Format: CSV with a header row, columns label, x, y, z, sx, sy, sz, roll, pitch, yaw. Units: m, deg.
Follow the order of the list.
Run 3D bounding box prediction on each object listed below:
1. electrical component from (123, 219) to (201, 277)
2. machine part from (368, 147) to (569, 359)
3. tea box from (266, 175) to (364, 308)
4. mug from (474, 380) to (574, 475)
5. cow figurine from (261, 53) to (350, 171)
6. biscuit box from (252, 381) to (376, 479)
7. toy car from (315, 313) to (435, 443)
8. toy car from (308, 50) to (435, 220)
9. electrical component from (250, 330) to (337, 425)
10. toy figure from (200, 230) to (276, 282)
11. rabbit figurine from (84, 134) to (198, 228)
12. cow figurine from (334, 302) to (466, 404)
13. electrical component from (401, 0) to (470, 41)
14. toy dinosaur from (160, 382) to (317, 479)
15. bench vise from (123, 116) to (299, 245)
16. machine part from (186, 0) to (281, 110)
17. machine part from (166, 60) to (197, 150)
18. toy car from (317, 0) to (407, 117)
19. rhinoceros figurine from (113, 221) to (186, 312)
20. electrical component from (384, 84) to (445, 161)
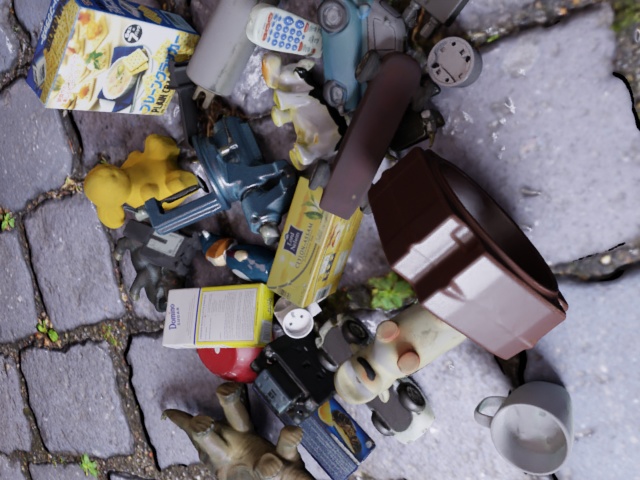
label,x,y,z,sx,sy,sz,roll,pitch,yaw
electrical component,-0.262,0.006,0.888,0.119,0.047,0.075,16,72,12
machine part,0.155,0.007,0.565,0.201,0.201,0.087,32,118,-26
tea box,-0.002,-0.002,0.741,0.068,0.098,0.169,27,110,24
mug,0.241,0.205,0.620,0.110,0.107,0.080,-1,97,36
cow figurine,-0.017,-0.184,0.729,0.068,0.098,0.167,137,112,-76
biscuit box,-0.012,0.265,0.818,0.203,0.059,0.062,44,120,17
toy car,0.072,0.191,0.754,0.202,0.056,0.073,47,113,20
toy car,0.057,-0.123,0.636,0.089,0.053,0.202,22,102,-14
electrical component,-0.032,0.194,0.774,0.115,0.134,0.058,45,119,16
toy figure,-0.133,0.024,0.846,0.155,0.058,0.064,16,141,28
rabbit figurine,-0.316,-0.093,0.879,0.162,0.173,0.122,-26,89,28
cow figurine,0.101,0.132,0.667,0.195,0.127,0.085,-33,72,-7
electrical component,0.142,-0.291,0.643,0.063,0.021,0.094,50,122,16
toy dinosaur,-0.137,0.340,0.862,0.472,0.105,0.198,18,127,41
bench vise,-0.153,-0.064,0.786,0.241,0.128,0.223,-24,77,-1
machine part,-0.127,-0.299,0.779,0.079,0.079,0.243,45,120,18
machine part,-0.213,-0.215,0.856,0.039,0.084,0.138,4,110,9
toy car,0.056,-0.238,0.663,0.103,0.109,0.161,0,108,14
rhinoceros figurine,-0.283,0.057,0.950,0.112,0.073,0.190,-37,77,21
electrical component,0.109,-0.144,0.677,0.102,0.045,0.078,-15,92,33
